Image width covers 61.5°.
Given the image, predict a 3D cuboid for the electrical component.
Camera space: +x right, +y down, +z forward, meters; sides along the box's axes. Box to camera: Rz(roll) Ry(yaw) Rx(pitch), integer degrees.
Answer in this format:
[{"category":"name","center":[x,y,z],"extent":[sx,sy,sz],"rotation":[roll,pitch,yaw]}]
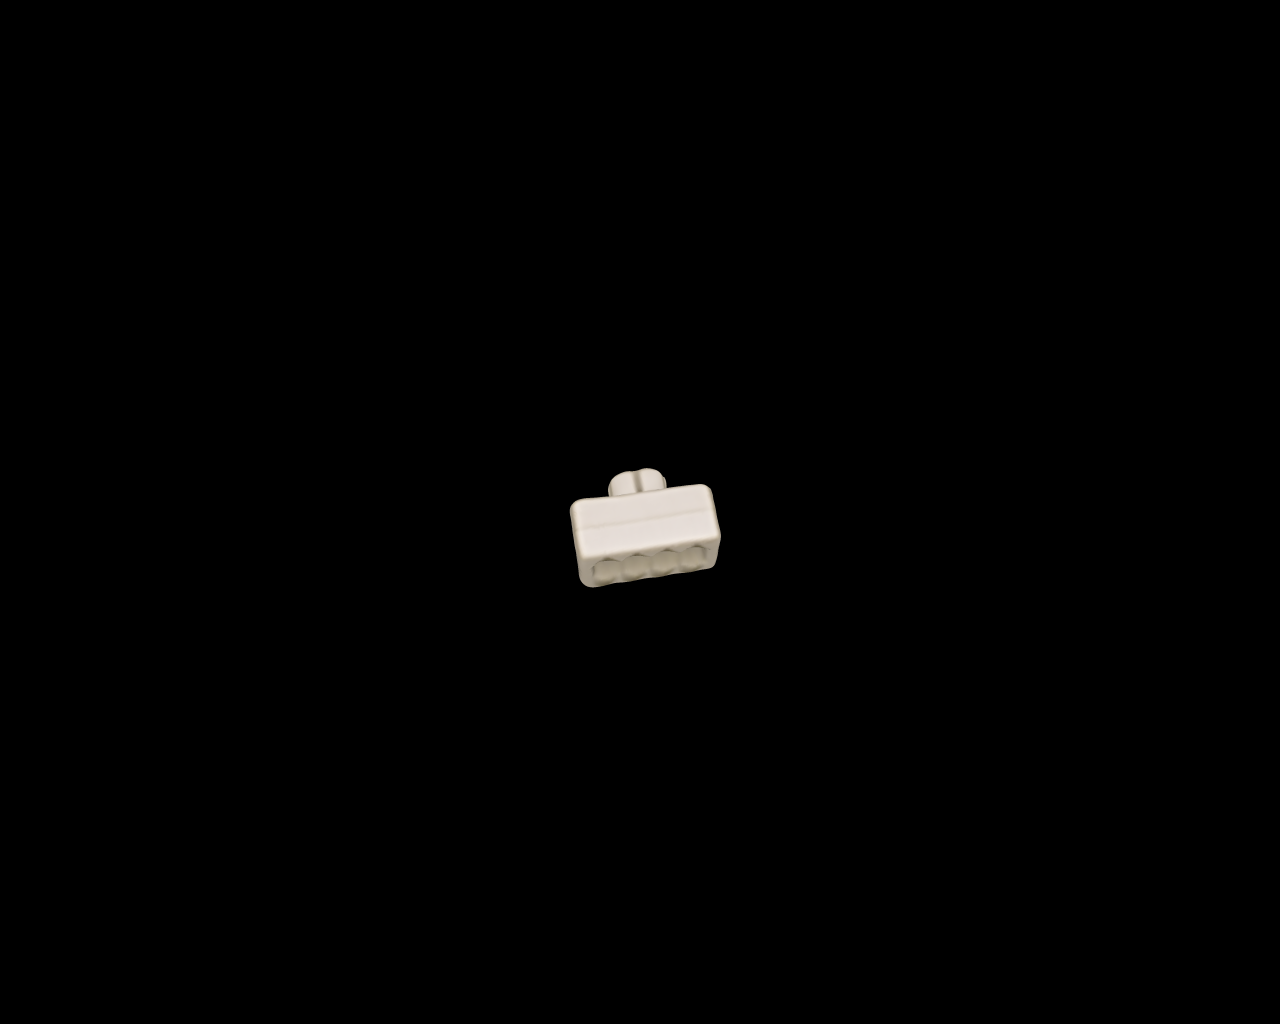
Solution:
[{"category":"electrical component","center":[0.001,-0.003,0.650],"extent":[0.083,0.076,0.047],"rotation":[-8,-23,-3]}]
